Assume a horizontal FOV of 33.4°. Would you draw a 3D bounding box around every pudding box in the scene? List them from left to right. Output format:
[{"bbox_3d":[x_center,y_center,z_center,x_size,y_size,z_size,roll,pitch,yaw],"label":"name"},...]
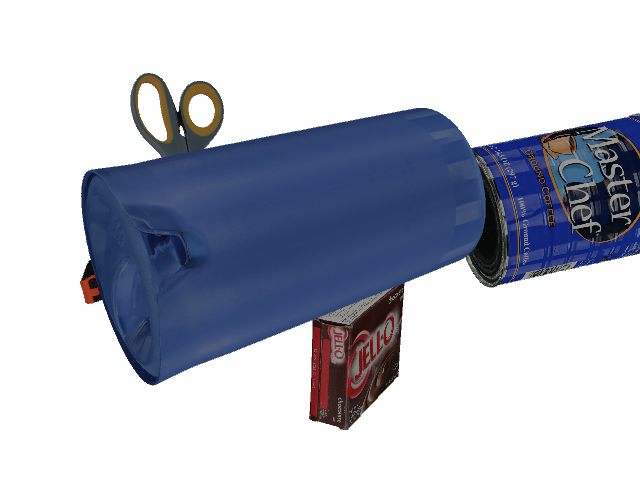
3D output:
[{"bbox_3d":[0.030,0.088,0.866,0.039,0.090,0.113,11,21,21],"label":"pudding box"}]

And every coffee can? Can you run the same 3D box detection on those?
[{"bbox_3d":[0.178,-0.030,0.776,0.140,0.103,0.103,-12,2,-10],"label":"coffee can"}]

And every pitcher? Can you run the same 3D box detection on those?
[{"bbox_3d":[-0.025,-0.006,0.689,0.242,0.145,0.149,-17,41,-24],"label":"pitcher"}]

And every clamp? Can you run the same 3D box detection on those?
[{"bbox_3d":[-0.195,0.017,1.191,0.120,0.039,0.171,-4,28,30],"label":"clamp"}]

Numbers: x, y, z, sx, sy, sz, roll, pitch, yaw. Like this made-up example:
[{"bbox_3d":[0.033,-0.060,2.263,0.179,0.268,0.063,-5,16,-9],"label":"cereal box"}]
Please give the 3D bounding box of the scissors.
[{"bbox_3d":[-0.111,-0.063,0.977,0.096,0.202,0.016,-21,-3,-28],"label":"scissors"}]
